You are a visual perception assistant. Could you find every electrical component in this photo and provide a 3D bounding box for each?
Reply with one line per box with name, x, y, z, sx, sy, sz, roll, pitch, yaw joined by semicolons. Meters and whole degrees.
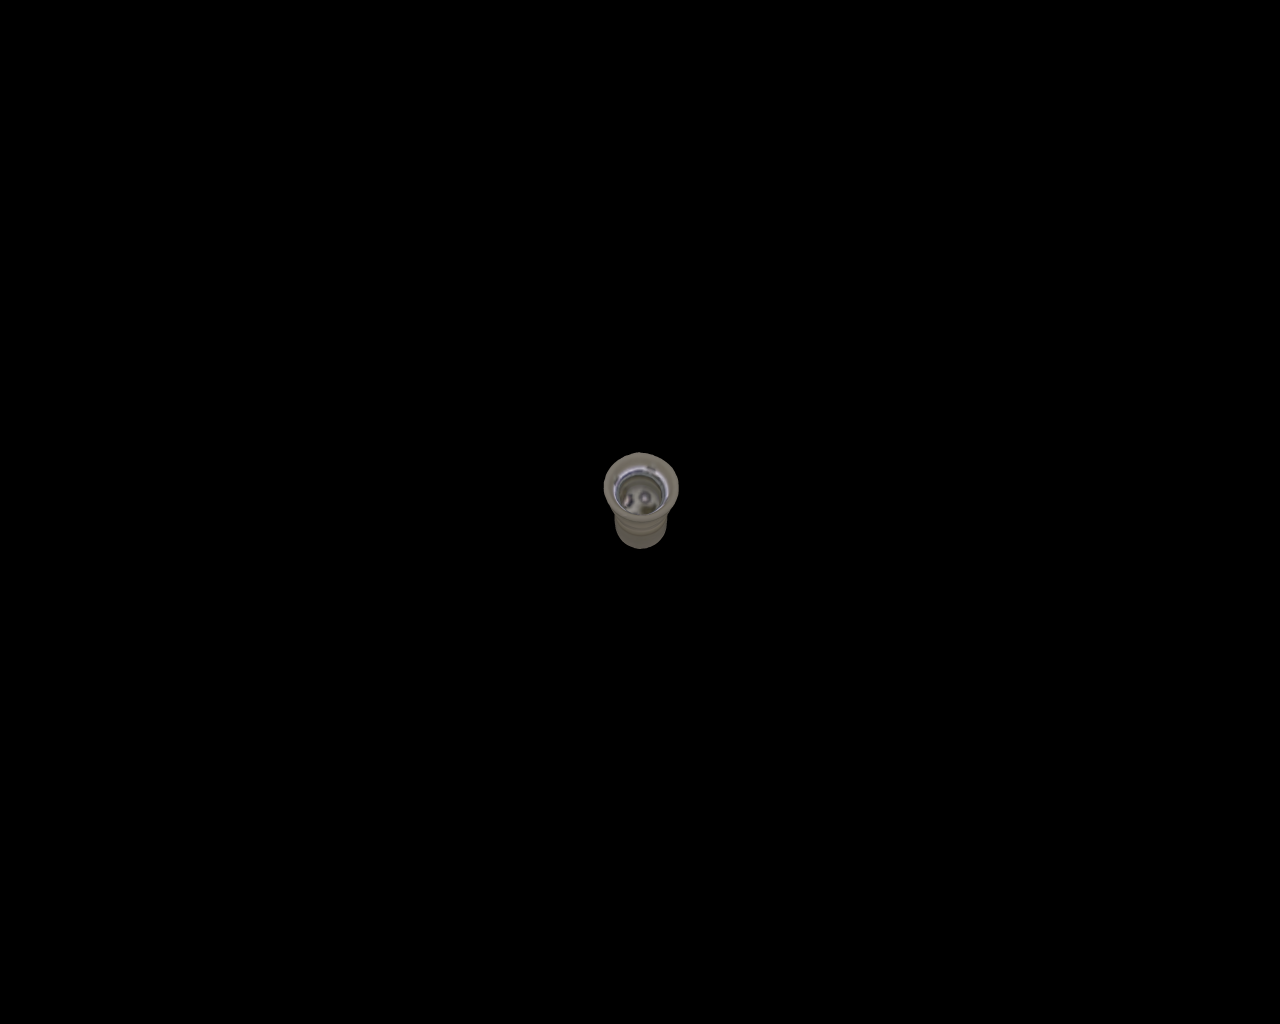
electrical component;0.001;-0.003;0.650;0.044;0.044;0.065;0;-24;0
